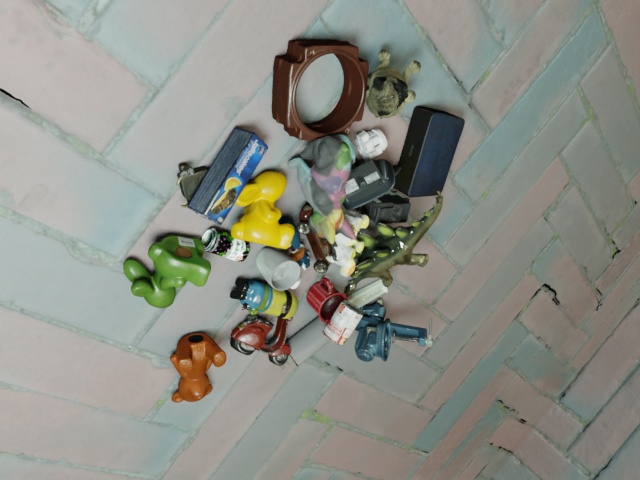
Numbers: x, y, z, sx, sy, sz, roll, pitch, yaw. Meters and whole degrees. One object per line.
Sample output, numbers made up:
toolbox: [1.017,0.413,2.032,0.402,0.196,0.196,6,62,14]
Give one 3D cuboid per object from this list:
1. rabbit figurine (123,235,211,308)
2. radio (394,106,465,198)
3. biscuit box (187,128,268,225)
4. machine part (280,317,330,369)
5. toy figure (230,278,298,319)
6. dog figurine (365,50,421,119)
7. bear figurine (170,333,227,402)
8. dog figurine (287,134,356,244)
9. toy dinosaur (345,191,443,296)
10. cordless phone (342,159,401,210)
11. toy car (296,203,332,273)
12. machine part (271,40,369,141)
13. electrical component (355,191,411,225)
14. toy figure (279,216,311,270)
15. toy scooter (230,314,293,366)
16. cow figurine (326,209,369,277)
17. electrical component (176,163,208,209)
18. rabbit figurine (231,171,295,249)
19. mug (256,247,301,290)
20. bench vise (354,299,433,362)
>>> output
rabbit figurine: [-0.333,0.086,1.152,0.159,0.121,0.170,5,128,-43]
radio: [0.288,-0.229,1.421,0.131,0.073,0.229,-4,119,-34]
biscuit box: [-0.190,-0.134,1.121,0.202,0.063,0.059,-60,144,-8]
machine part: [-0.018,0.271,1.502,0.243,0.079,0.079,-36,131,-10]
toy figure: [-0.135,0.150,1.341,0.180,0.089,0.082,25,107,-44]
dog figurine: [0.139,-0.305,1.181,0.172,0.121,0.190,92,16,-44]
bear figurine: [-0.303,0.331,1.310,0.120,0.132,0.195,-3,112,-27]
dog figurine: [0.029,-0.104,1.207,0.108,0.219,0.191,-12,167,-43]
toy dinosaur: [0.187,0.021,1.384,0.198,0.105,0.471,3,143,-38]
cordless phone: [0.127,-0.151,1.348,0.147,0.184,0.088,-25,95,25]
toy car: [-0.003,-0.004,1.341,0.089,0.053,0.201,-71,148,-45]
machine part: [0.002,-0.322,1.160,0.201,0.087,0.200,-11,122,-28]
electrical component: [0.167,-0.089,1.391,0.134,0.115,0.058,-6,121,-30]
toy figure: [-0.066,0.011,1.326,0.064,0.058,0.154,-48,133,-30]
toy scooter: [-0.138,0.242,1.398,0.183,0.075,0.135,27,89,-32]
cow figurine: [0.055,0.005,1.313,0.068,0.098,0.167,-27,134,-55]
electrical component: [-0.265,-0.112,1.126,0.078,0.045,0.102,-16,124,-25]
rabbit figurine: [-0.136,-0.077,1.210,0.162,0.122,0.173,18,89,-29]
mug: [-0.099,0.063,1.303,0.109,0.107,0.080,18,106,-44]
bench vise: [0.204,0.261,1.535,0.224,0.241,0.128,-55,144,-58]
